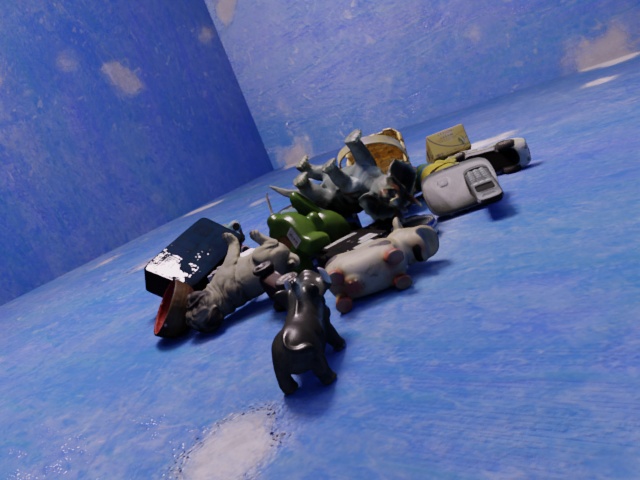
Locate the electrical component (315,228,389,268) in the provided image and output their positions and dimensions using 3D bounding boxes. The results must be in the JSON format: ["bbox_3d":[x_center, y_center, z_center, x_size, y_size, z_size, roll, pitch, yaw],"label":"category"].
[{"bbox_3d":[0.068,0.028,0.972,0.115,0.058,0.134,-28,14,-17],"label":"electrical component"}]

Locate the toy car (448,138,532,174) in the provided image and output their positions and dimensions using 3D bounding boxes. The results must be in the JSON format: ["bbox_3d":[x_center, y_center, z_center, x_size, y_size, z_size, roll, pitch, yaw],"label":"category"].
[{"bbox_3d":[0.389,-0.183,1.260,0.202,0.073,0.056,-12,20,37],"label":"toy car"}]

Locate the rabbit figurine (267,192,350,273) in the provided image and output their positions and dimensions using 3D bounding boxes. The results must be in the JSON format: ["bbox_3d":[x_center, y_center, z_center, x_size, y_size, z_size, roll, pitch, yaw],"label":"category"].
[{"bbox_3d":[-0.020,-0.017,1.109,0.170,0.159,0.121,-17,-39,-43],"label":"rabbit figurine"}]

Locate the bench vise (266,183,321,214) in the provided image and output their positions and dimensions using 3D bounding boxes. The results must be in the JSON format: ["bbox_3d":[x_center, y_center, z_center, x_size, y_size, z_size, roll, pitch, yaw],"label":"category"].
[{"bbox_3d":[-0.016,-0.089,1.356,0.224,0.129,0.240,-2,-18,-12],"label":"bench vise"}]

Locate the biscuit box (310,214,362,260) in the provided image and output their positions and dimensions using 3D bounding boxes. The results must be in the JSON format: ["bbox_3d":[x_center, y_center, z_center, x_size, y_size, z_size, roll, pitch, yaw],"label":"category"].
[{"bbox_3d":[-0.002,-0.004,1.201,0.203,0.062,0.059,-28,15,-23],"label":"biscuit box"}]

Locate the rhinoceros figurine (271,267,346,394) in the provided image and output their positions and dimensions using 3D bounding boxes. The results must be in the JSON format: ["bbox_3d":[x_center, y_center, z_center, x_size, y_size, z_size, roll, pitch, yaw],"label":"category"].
[{"bbox_3d":[-0.021,0.106,0.684,0.073,0.112,0.190,-20,21,16],"label":"rhinoceros figurine"}]

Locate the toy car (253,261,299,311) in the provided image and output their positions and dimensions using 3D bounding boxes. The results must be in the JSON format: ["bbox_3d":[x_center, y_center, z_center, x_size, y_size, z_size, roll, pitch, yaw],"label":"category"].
[{"bbox_3d":[-0.052,0.083,0.868,0.053,0.089,0.202,-30,13,-17],"label":"toy car"}]

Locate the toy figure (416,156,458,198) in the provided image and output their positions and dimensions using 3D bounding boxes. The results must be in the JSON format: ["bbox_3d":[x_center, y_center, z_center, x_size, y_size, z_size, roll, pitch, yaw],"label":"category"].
[{"bbox_3d":[0.273,-0.143,1.280,0.089,0.082,0.180,-38,22,-17],"label":"toy figure"}]

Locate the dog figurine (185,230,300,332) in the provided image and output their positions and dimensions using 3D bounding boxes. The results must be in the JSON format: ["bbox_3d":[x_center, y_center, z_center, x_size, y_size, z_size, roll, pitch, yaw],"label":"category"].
[{"bbox_3d":[-0.140,0.091,0.982,0.172,0.121,0.190,-6,47,34],"label":"dog figurine"}]

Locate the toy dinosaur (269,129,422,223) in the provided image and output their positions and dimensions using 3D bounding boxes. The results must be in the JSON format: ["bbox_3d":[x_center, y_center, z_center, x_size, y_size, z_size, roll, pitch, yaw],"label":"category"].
[{"bbox_3d":[0.056,-0.107,1.141,0.131,0.192,0.405,-55,22,-22],"label":"toy dinosaur"}]

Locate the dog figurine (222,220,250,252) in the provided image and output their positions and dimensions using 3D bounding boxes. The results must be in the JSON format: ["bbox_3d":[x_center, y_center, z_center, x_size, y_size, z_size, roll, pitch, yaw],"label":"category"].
[{"bbox_3d":[-0.285,0.018,1.493,0.191,0.108,0.219,-30,11,-21],"label":"dog figurine"}]

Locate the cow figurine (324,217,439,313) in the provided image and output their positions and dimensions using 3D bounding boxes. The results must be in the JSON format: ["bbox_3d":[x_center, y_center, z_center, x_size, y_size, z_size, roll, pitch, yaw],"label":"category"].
[{"bbox_3d":[0.099,0.033,0.856,0.195,0.085,0.127,-23,19,-1],"label":"cow figurine"}]

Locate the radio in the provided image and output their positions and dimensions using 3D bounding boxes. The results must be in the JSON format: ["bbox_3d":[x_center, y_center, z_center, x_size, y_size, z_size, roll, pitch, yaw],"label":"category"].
[{"bbox_3d":[-0.288,0.049,1.252,0.131,0.073,0.229,22,42,14],"label":"radio"}]

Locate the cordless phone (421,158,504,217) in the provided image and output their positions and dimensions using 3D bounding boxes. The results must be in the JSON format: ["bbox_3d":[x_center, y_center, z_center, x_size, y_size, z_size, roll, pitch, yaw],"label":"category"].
[{"bbox_3d":[0.278,-0.086,1.039,0.147,0.088,0.184,-19,17,12],"label":"cordless phone"}]

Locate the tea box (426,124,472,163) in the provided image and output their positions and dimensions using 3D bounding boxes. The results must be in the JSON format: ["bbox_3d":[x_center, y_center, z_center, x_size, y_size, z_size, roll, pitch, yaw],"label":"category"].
[{"bbox_3d":[0.328,-0.223,1.384,0.098,0.068,0.169,-20,-16,5],"label":"tea box"}]

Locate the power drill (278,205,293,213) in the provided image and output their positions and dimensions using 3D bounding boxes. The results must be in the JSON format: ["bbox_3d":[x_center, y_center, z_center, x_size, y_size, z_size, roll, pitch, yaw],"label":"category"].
[{"bbox_3d":[0.004,-0.116,1.558,0.232,0.086,0.207,-18,2,18],"label":"power drill"}]
